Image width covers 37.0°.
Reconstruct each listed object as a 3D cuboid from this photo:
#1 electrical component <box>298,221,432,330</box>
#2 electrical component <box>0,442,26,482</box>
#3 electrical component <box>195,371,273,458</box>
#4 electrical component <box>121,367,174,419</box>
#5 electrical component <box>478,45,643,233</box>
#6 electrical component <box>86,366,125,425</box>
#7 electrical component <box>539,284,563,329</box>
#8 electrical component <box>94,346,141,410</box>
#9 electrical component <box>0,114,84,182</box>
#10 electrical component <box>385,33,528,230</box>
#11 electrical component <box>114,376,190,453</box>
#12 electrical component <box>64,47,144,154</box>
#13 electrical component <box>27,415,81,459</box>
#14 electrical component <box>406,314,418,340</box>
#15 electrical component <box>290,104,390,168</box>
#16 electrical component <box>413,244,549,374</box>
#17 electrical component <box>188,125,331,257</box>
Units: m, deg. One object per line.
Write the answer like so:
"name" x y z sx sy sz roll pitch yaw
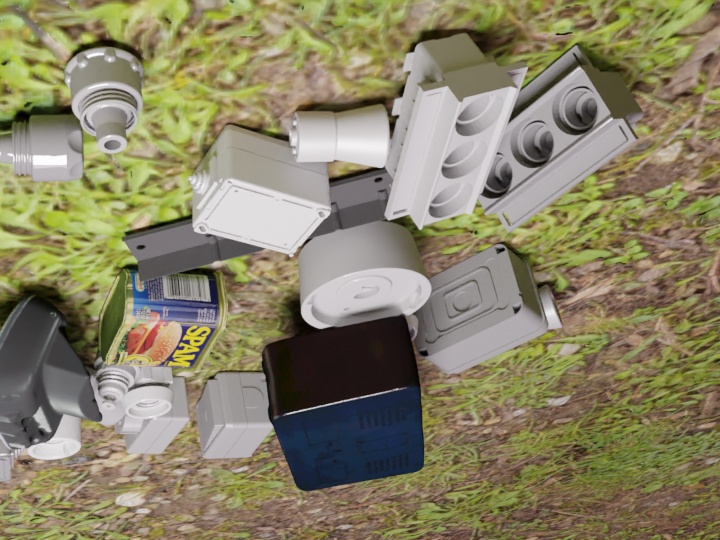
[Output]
"electrical component" 0.000 0.000 0.888 0.108 0.060 0.108 -9 152 -5
"electrical component" -0.368 0.165 1.020 0.096 0.061 0.061 -3 147 -19
"electrical component" -0.133 0.150 1.092 0.061 0.061 0.096 3 147 -27
"electrical component" -0.197 0.103 0.990 0.048 0.055 0.066 13 141 -39
"electrical component" 0.139 -0.094 0.781 0.121 0.078 0.063 -38 164 37
"electrical component" -0.255 0.112 0.994 0.043 0.043 0.081 -24 149 17
"electrical component" 0.164 0.043 1.049 0.055 0.045 0.045 -20 150 13
"electrical component" -0.212 0.086 0.938 0.040 0.078 0.040 2 140 1
"electrical component" -0.209 -0.078 0.687 0.062 0.043 0.043 -2 149 -16
"electrical component" 0.057 -0.094 0.729 0.079 0.063 0.121 -17 147 -23
"electrical component" -0.219 0.143 1.058 0.076 0.047 0.083 6 145 -30
"electrical component" -0.153 -0.100 0.652 0.048 0.062 0.048 -10 151 -6
"electrical component" -0.297 0.152 1.042 0.055 0.047 0.055 -10 150 -6
"electrical component" 0.020 0.037 0.965 0.078 0.057 0.058 -11 150 -5
"electrical component" -0.016 -0.093 0.745 0.065 0.044 0.044 -2 149 -11
"electrical component" 0.107 0.038 0.982 0.113 0.078 0.057 -28 144 24
"electrical component" -0.076 -0.060 0.761 0.096 0.061 0.061 15 141 -27
